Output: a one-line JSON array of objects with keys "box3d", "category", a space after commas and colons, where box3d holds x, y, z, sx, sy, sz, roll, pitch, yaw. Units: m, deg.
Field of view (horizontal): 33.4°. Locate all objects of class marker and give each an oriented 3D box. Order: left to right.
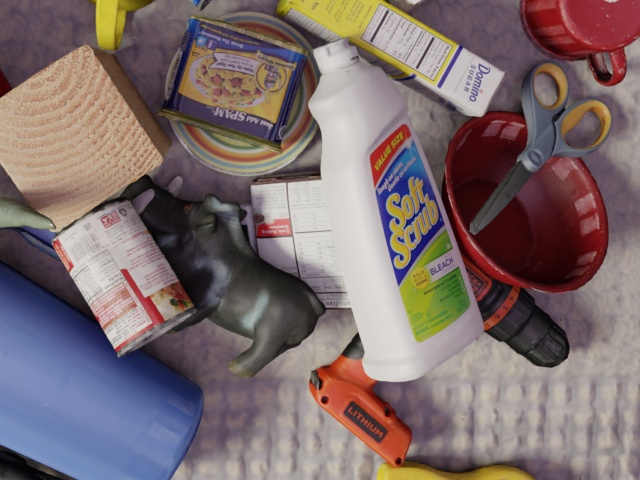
[{"box3d": [-0.053, 0.030, 0.897, 0.020, 0.020, 0.121, -8, 99, -5], "category": "marker"}]

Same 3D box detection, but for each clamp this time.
[{"box3d": [-0.249, 0.195, 0.872, 0.171, 0.120, 0.039, 24, 75, 12], "category": "clamp"}]

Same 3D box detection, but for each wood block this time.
[{"box3d": [-0.170, -0.077, 0.773, 0.090, 0.206, 0.091, -34, 100, -1], "category": "wood block"}]

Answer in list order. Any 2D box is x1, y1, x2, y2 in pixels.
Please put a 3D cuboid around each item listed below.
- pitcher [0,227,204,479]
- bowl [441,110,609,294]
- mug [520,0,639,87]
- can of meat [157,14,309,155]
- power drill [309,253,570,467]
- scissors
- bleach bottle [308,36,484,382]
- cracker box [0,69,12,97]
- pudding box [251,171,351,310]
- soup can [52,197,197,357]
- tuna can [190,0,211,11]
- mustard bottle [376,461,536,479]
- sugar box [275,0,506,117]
[{"box3d": [-0.212, 0.099, 0.838, 0.242, 0.145, 0.149, 31, 129, -14], "category": "pitcher"}, {"box3d": [0.156, -0.023, 0.873, 0.161, 0.055, 0.162, 13, 61, -25], "category": "bowl"}, {"box3d": [0.222, -0.181, 0.866, 0.093, 0.081, 0.117, -18, 100, -4], "category": "mug"}, {"box3d": [-0.067, -0.122, 0.833, 0.102, 0.057, 0.084, 17, 94, -8], "category": "can of meat"}, {"box3d": [0.096, 0.097, 0.906, 0.184, 0.057, 0.187, 39, 89, -6], "category": "power drill"}, {"box3d": [0.163, -0.083, 0.859, 0.201, 0.016, 0.096, -28, 84, -34], "category": "scissors"}, {"box3d": [0.044, -0.027, 0.807, 0.102, 0.068, 0.251, -28, 104, -35], "category": "bleach bottle"}, {"box3d": [-0.321, -0.179, 0.763, 0.072, 0.164, 0.213, -31, 100, 1], "category": "cracker box"}, {"box3d": [-0.006, 0.001, 0.868, 0.090, 0.039, 0.113, -3, 101, 28], "category": "pudding box"}, {"box3d": [-0.147, 0.027, 0.799, 0.068, 0.068, 0.102, -32, 87, -1], "category": "soup can"}, {"box3d": [-0.078, -0.221, 0.824, 0.033, 0.086, 0.086, 40, 92, -9], "category": "tuna can"}, {"box3d": [0.144, 0.245, 0.931, 0.191, 0.058, 0.096, 4, 88, -8], "category": "mustard bottle"}, {"box3d": [0.053, -0.158, 0.845, 0.176, 0.093, 0.048, 26, 93, -10], "category": "sugar box"}]
